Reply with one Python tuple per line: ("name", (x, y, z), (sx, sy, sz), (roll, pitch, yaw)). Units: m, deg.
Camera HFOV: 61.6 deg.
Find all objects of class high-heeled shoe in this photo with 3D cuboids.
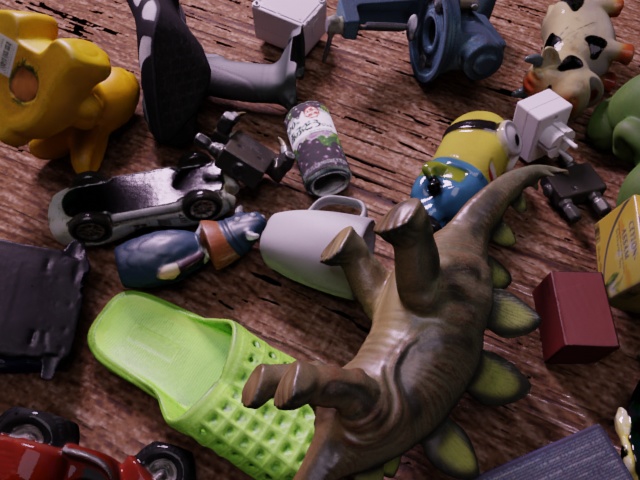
("high-heeled shoe", (-0.197, -0.223, 0.611), (0.145, 0.086, 0.248), (1, 76, 35))

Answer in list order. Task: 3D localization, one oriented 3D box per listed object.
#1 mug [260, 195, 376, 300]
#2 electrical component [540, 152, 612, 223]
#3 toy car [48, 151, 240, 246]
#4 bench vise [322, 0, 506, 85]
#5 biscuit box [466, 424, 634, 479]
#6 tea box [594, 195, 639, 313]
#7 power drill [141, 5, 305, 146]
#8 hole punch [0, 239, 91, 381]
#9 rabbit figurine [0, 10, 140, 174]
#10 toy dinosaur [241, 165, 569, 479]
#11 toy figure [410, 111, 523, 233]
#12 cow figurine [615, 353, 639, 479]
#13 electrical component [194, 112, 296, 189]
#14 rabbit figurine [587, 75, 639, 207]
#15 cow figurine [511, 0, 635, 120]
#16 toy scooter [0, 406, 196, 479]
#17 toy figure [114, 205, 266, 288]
("mug", (-0.001, -0.002, 0.547), (0.107, 0.080, 0.109), (11, 66, 14))
("electrical component", (0.286, -0.062, 0.613), (0.063, 0.021, 0.094), (-12, 56, -6))
("toy car", (-0.188, -0.043, 0.583), (0.202, 0.056, 0.073), (-12, 55, -9))
("bench vise", (0.121, -0.286, 0.685), (0.241, 0.128, 0.224), (-5, 62, -12))
("biscuit box", (0.151, 0.217, 0.435), (0.203, 0.059, 0.063), (-18, 62, -10))
("tea box", (0.367, 0.029, 0.523), (0.170, 0.068, 0.098), (12, 61, -4))
("power drill", (-0.122, -0.225, 0.672), (0.207, 0.086, 0.232), (3, 62, -3))
("hole punch", (-0.291, 0.068, 0.512), (0.116, 0.092, 0.142), (15, 54, -27))
("rabbit figurine", (-0.266, -0.153, 0.601), (0.122, 0.173, 0.162), (21, 107, 12))
("toy dinosaur", (0.092, 0.065, 0.460), (0.198, 0.105, 0.471), (44, 69, -19))
("toy figure", (0.152, -0.071, 0.587), (0.089, 0.082, 0.180), (36, 69, 15))
("cow figurine", (0.316, 0.142, 0.478), (0.098, 0.068, 0.167), (15, 60, 14))
("electrical component", (-0.079, -0.101, 0.597), (0.102, 0.045, 0.078), (35, 27, -4))
("rabbit figurine", (0.376, -0.089, 0.573), (0.121, 0.159, 0.170), (16, 76, -3))
("cow figurine", (0.314, -0.231, 0.675), (0.127, 0.085, 0.195), (10, 58, 7))
("toy scooter", (-0.201, 0.217, 0.427), (0.184, 0.075, 0.135), (14, 62, 2))
("toy figure", (-0.129, 0.007, 0.554), (0.154, 0.057, 0.064), (-15, 68, -14))
